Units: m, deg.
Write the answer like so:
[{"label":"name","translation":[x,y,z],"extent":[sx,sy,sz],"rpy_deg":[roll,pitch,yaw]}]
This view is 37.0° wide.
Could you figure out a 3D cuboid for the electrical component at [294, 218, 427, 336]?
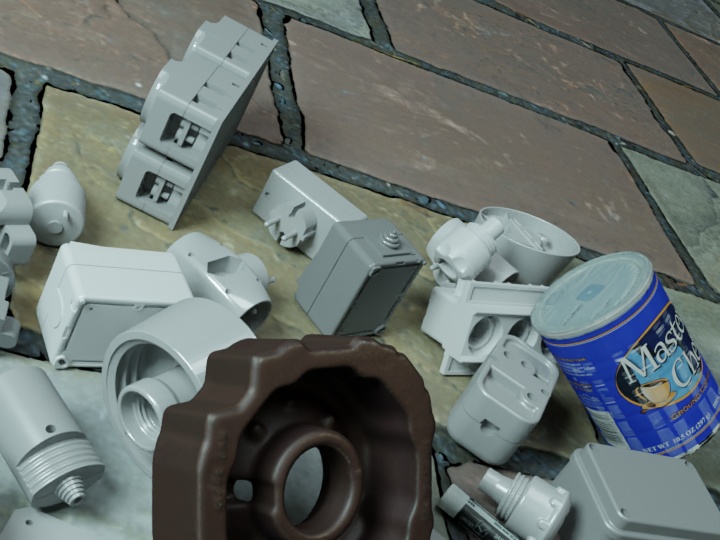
[{"label":"electrical component","translation":[0.000,0.000,0.832],"extent":[0.062,0.096,0.061],"rpy_deg":[-7,47,-45]}]

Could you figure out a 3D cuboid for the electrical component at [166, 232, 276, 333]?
[{"label":"electrical component","translation":[-0.094,0.009,0.790],"extent":[0.077,0.043,0.079],"rpy_deg":[43,33,19]}]

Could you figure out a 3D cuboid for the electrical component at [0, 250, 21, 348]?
[{"label":"electrical component","translation":[-0.239,0.016,0.658],"extent":[0.066,0.048,0.055],"rpy_deg":[18,41,-20]}]

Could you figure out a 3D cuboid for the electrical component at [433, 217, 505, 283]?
[{"label":"electrical component","translation":[0.096,-0.020,0.916],"extent":[0.062,0.043,0.043],"rpy_deg":[-40,69,-17]}]

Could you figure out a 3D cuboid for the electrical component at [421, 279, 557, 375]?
[{"label":"electrical component","translation":[0.117,0.045,0.897],"extent":[0.121,0.078,0.063],"rpy_deg":[4,18,-36]}]

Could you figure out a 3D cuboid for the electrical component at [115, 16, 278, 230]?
[{"label":"electrical component","translation":[-0.136,-0.130,0.892],"extent":[0.060,0.105,0.186],"rpy_deg":[27,31,-6]}]

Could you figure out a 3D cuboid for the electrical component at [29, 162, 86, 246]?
[{"label":"electrical component","translation":[-0.218,-0.052,0.775],"extent":[0.040,0.040,0.078],"rpy_deg":[16,34,-23]}]

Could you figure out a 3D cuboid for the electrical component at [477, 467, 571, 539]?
[{"label":"electrical component","translation":[0.112,0.162,0.750],"extent":[0.062,0.048,0.048],"rpy_deg":[31,31,13]}]

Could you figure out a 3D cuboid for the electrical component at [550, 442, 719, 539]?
[{"label":"electrical component","translation":[0.203,0.178,0.790],"extent":[0.113,0.057,0.078],"rpy_deg":[14,35,-26]}]

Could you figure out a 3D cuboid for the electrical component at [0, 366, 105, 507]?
[{"label":"electrical component","translation":[-0.176,0.097,0.597],"extent":[0.043,0.043,0.081],"rpy_deg":[-9,49,-47]}]

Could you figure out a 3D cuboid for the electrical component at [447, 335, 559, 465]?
[{"label":"electrical component","translation":[0.107,0.100,0.816],"extent":[0.054,0.059,0.095],"rpy_deg":[34,31,6]}]

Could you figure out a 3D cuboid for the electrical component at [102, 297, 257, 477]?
[{"label":"electrical component","translation":[-0.106,0.076,0.629],"extent":[0.108,0.108,0.060],"rpy_deg":[43,39,20]}]

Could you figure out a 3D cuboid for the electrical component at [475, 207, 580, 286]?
[{"label":"electrical component","translation":[0.152,-0.023,1.024],"extent":[0.099,0.064,0.099],"rpy_deg":[22,32,-15]}]

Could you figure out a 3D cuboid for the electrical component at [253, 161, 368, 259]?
[{"label":"electrical component","translation":[-0.051,-0.042,0.895],"extent":[0.083,0.047,0.076],"rpy_deg":[39,32,12]}]

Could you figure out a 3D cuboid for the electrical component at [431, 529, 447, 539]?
[{"label":"electrical component","translation":[0.019,0.161,0.675],"extent":[0.044,0.044,0.065],"rpy_deg":[-4,41,-44]}]

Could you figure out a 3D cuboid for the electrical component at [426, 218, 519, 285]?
[{"label":"electrical component","translation":[0.091,-0.003,0.963],"extent":[0.077,0.044,0.079],"rpy_deg":[44,34,20]}]

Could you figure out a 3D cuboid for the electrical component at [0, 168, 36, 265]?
[{"label":"electrical component","translation":[-0.256,-0.036,0.704],"extent":[0.057,0.058,0.078],"rpy_deg":[-3,45,-47]}]

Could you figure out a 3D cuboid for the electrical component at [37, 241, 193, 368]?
[{"label":"electrical component","translation":[-0.154,0.023,0.702],"extent":[0.096,0.061,0.061],"rpy_deg":[5,40,-36]}]
